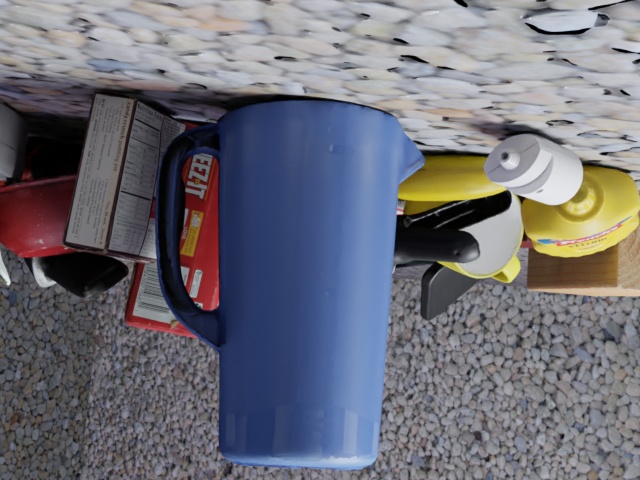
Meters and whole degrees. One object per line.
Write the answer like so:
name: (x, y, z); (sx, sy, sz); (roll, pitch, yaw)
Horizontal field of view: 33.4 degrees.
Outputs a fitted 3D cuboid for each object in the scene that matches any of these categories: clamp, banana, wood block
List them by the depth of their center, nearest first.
clamp: (0.077, -0.005, 0.889); (0.172, 0.039, 0.120); (-7, -165, 36)
banana: (0.087, -0.049, 0.897); (0.198, 0.037, 0.069); (2, 174, 40)
wood block: (0.294, 0.010, 1.084); (0.090, 0.090, 0.206); (5, 176, -12)

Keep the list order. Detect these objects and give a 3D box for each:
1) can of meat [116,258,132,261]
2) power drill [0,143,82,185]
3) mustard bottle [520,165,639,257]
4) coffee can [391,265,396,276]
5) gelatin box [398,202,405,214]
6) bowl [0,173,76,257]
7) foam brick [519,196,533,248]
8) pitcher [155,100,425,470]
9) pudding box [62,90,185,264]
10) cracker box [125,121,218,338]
can of meat: (-0.213, -0.027, 1.163); (0.084, 0.102, 0.057); (8, 175, -5)
power drill: (-0.310, -0.071, 0.972); (0.185, 0.057, 0.187); (-5, 169, 42)
mustard bottle: (0.218, -0.025, 0.892); (0.096, 0.058, 0.191); (-13, 170, 13)
coffee can: (-0.006, 0.001, 0.981); (0.140, 0.103, 0.103); (26, 173, -8)
gelatin box: (0.040, -0.046, 1.045); (0.073, 0.030, 0.089); (2, 172, 45)
bowl: (-0.218, -0.019, 0.922); (0.162, 0.055, 0.162); (-10, 177, -1)
foam brick: (0.196, -0.020, 1.040); (0.051, 0.053, 0.078); (3, 175, 35)
pitcher: (-0.021, 0.032, 0.736); (0.149, 0.243, 0.144); (-4, 168, 33)
pudding box: (-0.139, -0.043, 0.767); (0.039, 0.113, 0.090); (8, 176, 17)
cracker box: (-0.116, -0.002, 0.917); (0.072, 0.164, 0.214); (13, 174, -8)
